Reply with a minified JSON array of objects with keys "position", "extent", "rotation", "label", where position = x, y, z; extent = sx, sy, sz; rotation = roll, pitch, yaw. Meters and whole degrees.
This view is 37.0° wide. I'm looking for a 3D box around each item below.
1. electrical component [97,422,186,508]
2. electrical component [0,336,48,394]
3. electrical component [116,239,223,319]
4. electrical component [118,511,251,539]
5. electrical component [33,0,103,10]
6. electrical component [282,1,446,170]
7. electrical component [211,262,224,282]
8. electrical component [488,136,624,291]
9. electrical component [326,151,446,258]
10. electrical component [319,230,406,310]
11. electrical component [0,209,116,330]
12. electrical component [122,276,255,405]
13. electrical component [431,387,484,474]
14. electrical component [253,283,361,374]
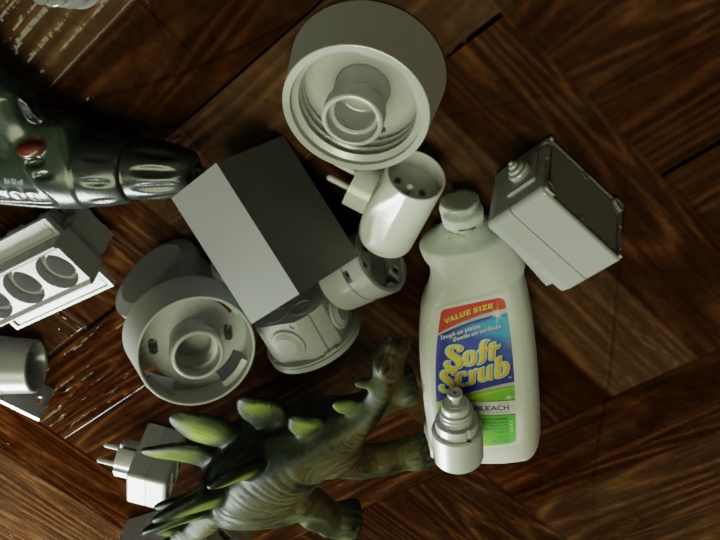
[{"position":[-0.217,0.187,1.050],"extent":[0.077,0.065,0.047],"rotation":[14,134,2],"label":"electrical component"},{"position":[-0.321,0.088,0.994],"extent":[0.047,0.055,0.055],"rotation":[1,133,8],"label":"electrical component"},{"position":[-0.152,0.018,0.867],"extent":[0.080,0.080,0.051],"rotation":[-18,130,28],"label":"electrical component"},{"position":[-0.190,0.301,1.133],"extent":[0.150,0.089,0.061],"rotation":[-23,123,31],"label":"electrical component"},{"position":[-0.183,-0.186,0.688],"extent":[0.040,0.078,0.040],"rotation":[10,123,17],"label":"electrical component"},{"position":[0.000,-0.116,0.714],"extent":[0.108,0.060,0.108],"rotation":[7,134,8],"label":"electrical component"},{"position":[-0.084,-0.012,0.842],"extent":[0.055,0.047,0.055],"rotation":[7,134,8],"label":"electrical component"},{"position":[0.130,-0.041,0.750],"extent":[0.096,0.061,0.061],"rotation":[39,130,-21],"label":"electrical component"},{"position":[0.013,-0.055,0.774],"extent":[0.079,0.043,0.077],"rotation":[28,145,1],"label":"electrical component"},{"position":[0.000,0.000,0.828],"extent":[0.047,0.055,0.055],"rotation":[-28,120,38],"label":"electrical component"},{"position":[-0.265,-0.005,0.885],"extent":[0.121,0.063,0.078],"rotation":[-22,124,30],"label":"electrical component"},{"position":[-0.130,0.053,0.823],"extent":[0.099,0.064,0.099],"rotation":[-7,113,-17],"label":"electrical component"},{"position":[0.076,0.124,0.842],"extent":[0.040,0.040,0.078],"rotation":[3,128,12],"label":"electrical component"},{"position":[-0.044,0.040,0.860],"extent":[0.080,0.080,0.051],"rotation":[-12,123,24],"label":"electrical component"}]
